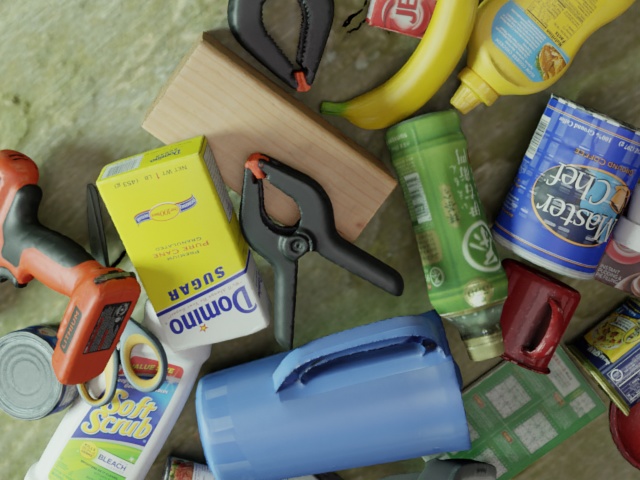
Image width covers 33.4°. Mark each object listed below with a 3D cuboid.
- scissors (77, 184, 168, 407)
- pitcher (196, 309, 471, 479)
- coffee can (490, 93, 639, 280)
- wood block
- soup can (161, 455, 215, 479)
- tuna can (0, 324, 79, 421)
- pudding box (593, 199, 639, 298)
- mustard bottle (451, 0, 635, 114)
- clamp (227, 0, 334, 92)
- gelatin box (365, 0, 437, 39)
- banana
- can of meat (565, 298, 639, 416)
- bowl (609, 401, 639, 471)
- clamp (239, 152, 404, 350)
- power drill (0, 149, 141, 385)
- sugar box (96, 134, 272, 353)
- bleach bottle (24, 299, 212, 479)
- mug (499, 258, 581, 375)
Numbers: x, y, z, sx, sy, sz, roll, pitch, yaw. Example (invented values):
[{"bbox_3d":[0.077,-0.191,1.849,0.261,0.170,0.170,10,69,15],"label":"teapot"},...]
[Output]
[{"bbox_3d":[-0.178,0.053,0.967,0.096,0.016,0.202,7,90,11],"label":"scissors"},{"bbox_3d":[0.011,0.147,0.986,0.243,0.145,0.149,-13,97,2],"label":"pitcher"},{"bbox_3d":[0.227,-0.048,0.964,0.102,0.103,0.140,20,103,-11],"label":"coffee can"},{"bbox_3d":[-0.044,-0.083,0.936,0.206,0.091,0.090,35,100,-13],"label":"wood block"},{"bbox_3d":[-0.106,0.253,1.040,0.102,0.068,0.068,14,104,-9],"label":"soup can"},{"bbox_3d":[-0.265,0.123,0.988,0.086,0.033,0.086,1,95,18],"label":"tuna can"},{"bbox_3d":[0.322,0.011,1.023,0.113,0.039,0.090,21,104,-10],"label":"pudding box"},{"bbox_3d":[0.187,-0.187,0.942,0.096,0.058,0.192,40,99,-19],"label":"mustard bottle"},{"bbox_3d":[-0.033,-0.234,0.920,0.164,0.036,0.210,-23,109,-4],"label":"clamp"},{"bbox_3d":[0.087,-0.224,0.937,0.073,0.030,0.089,13,104,-9],"label":"gelatin box"},{"bbox_3d":[0.084,-0.158,0.927,0.069,0.037,0.198,28,123,-26],"label":"banana"},{"bbox_3d":[0.294,0.108,1.017,0.084,0.102,0.057,-40,105,5],"label":"can of meat"},{"bbox_3d":[0.377,0.180,1.070,0.162,0.055,0.162,-1,106,-4],"label":"bowl"},{"bbox_3d":[-0.006,0.001,0.895,0.120,0.039,0.171,-20,108,2],"label":"clamp"},{"bbox_3d":[-0.254,0.041,0.926,0.188,0.057,0.185,37,113,22],"label":"power drill"},{"bbox_3d":[-0.111,0.007,0.903,0.093,0.048,0.176,-15,115,10],"label":"sugar box"},{"bbox_3d":[-0.179,0.143,1.005,0.102,0.068,0.251,28,99,-4],"label":"bleach bottle"},{"bbox_3d":[0.194,0.072,0.992,0.093,0.117,0.081,23,98,-13],"label":"mug"}]
